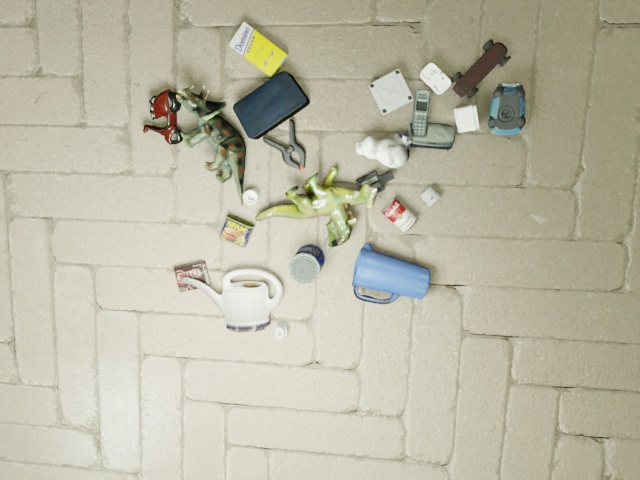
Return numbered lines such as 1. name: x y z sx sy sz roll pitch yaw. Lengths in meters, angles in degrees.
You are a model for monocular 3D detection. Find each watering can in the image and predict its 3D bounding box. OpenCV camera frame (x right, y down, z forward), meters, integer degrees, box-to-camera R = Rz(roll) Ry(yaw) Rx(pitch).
1. watering can: -0.297 0.210 1.778 0.347 0.222 0.105 -3 -170 3

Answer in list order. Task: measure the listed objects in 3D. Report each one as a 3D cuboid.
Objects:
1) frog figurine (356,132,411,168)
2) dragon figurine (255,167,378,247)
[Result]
1. frog figurine: 0.198 -0.277 1.623 0.160 0.140 0.120 -18 127 -8
2. dragon figurine: 0.005 -0.085 1.683 0.406 0.243 0.123 -32 180 19
